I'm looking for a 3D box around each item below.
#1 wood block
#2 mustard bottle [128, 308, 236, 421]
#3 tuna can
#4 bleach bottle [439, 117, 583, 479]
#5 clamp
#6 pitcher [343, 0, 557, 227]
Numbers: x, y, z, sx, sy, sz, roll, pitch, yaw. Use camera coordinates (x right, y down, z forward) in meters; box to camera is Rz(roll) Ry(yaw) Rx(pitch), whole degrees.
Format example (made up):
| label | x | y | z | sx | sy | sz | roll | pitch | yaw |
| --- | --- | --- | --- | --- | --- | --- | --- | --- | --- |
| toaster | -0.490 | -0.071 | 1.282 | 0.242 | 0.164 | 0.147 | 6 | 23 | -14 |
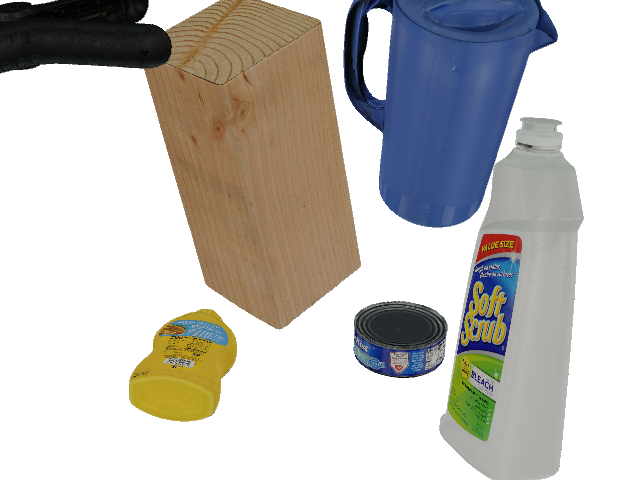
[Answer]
| label | x | y | z | sx | sy | sz | roll | pitch | yaw |
| --- | --- | --- | --- | --- | --- | --- | --- | --- | --- |
| wood block | -0.044 | -0.053 | 0.747 | 0.090 | 0.206 | 0.090 | -37 | 45 | -28 |
| mustard bottle | -0.147 | 0.130 | 1.218 | 0.096 | 0.058 | 0.191 | 6 | 25 | 6 |
| tuna can | 0.073 | 0.090 | 0.980 | 0.086 | 0.034 | 0.086 | 1 | 25 | -1 |
| bleach bottle | 0.139 | 0.038 | 0.759 | 0.068 | 0.251 | 0.103 | -2 | 16 | -19 |
| clamp | -0.175 | -0.127 | 0.644 | 0.171 | 0.039 | 0.120 | -3 | 22 | -6 |
| pitcher | 0.111 | -0.134 | 1.017 | 0.144 | 0.243 | 0.149 | -20 | 50 | -24 |
